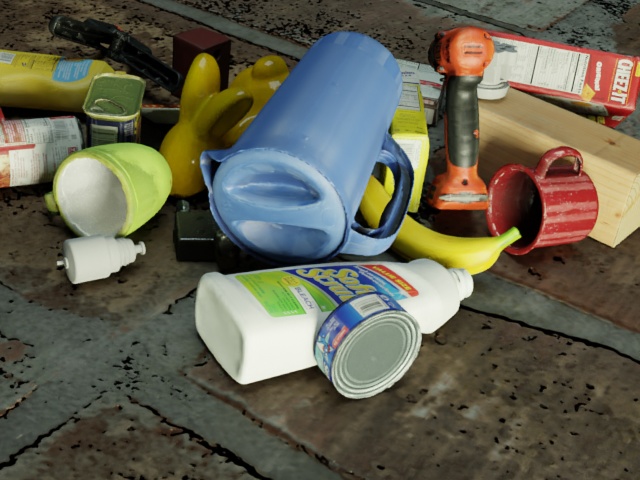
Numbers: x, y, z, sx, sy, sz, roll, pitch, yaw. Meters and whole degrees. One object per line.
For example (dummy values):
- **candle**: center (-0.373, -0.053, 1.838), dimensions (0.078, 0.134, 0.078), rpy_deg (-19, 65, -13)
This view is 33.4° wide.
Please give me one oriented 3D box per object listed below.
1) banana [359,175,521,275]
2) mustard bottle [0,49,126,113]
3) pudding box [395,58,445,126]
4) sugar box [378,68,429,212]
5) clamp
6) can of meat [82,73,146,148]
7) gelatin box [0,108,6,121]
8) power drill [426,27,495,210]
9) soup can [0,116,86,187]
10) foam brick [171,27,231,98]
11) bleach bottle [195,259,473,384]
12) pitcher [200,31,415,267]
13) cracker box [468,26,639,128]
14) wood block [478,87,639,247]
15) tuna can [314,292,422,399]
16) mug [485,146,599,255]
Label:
- **banana**: center (0.101, -0.010, 1.061), dimensions (0.198, 0.037, 0.069), rpy_deg (24, 69, 33)
- **mustard bottle**: center (-0.302, -0.182, 1.236), dimensions (0.191, 0.058, 0.096), rpy_deg (4, 27, -5)
- **pudding box**: center (0.112, -0.192, 1.361), dimensions (0.090, 0.039, 0.113), rpy_deg (11, 31, 6)
- **sugar box**: center (0.089, -0.115, 1.187), dimensions (0.048, 0.093, 0.176), rpy_deg (4, 32, -4)
- **clamp**: center (-0.257, -0.242, 1.302), dimensions (0.164, 0.036, 0.210), rpy_deg (24, 11, -24)
- **can of meat**: center (-0.218, -0.117, 1.131), dimensions (0.057, 0.084, 0.102), rpy_deg (5, 33, -6)
- **gelatin box**: center (-0.376, -0.108, 1.133), dimensions (0.089, 0.030, 0.073), rpy_deg (-10, 38, -24)
- **power drill**: center (0.141, -0.129, 1.121), dimensions (0.057, 0.188, 0.184), rpy_deg (-1, 8, -1)
- **soup can**: center (-0.296, -0.090, 1.087), dimensions (0.102, 0.068, 0.069), rpy_deg (-8, 36, -24)
- **foam brick**: center (-0.145, -0.211, 1.299), dimensions (0.051, 0.078, 0.052), rpy_deg (26, 36, 28)
- **bleach bottle**: center (0.024, 0.055, 0.939), dimensions (0.250, 0.068, 0.103), rpy_deg (-11, 37, -30)
- **pitcher**: center (0.008, -0.091, 1.016), dimensions (0.145, 0.149, 0.242), rpy_deg (-10, 34, 31)
- **cracker box**: center (0.276, -0.201, 1.315), dimensions (0.214, 0.072, 0.164), rpy_deg (12, 1, 7)
- **wood block**: center (0.262, -0.086, 1.182), dimensions (0.206, 0.090, 0.090), rpy_deg (28, 37, 29)
- **tuna can**: center (0.038, 0.085, 0.871), dimensions (0.086, 0.086, 0.034), rpy_deg (-12, 36, -28)
- **mug**: center (0.233, -0.045, 1.091), dimensions (0.081, 0.117, 0.093), rpy_deg (-6, 36, -29)
